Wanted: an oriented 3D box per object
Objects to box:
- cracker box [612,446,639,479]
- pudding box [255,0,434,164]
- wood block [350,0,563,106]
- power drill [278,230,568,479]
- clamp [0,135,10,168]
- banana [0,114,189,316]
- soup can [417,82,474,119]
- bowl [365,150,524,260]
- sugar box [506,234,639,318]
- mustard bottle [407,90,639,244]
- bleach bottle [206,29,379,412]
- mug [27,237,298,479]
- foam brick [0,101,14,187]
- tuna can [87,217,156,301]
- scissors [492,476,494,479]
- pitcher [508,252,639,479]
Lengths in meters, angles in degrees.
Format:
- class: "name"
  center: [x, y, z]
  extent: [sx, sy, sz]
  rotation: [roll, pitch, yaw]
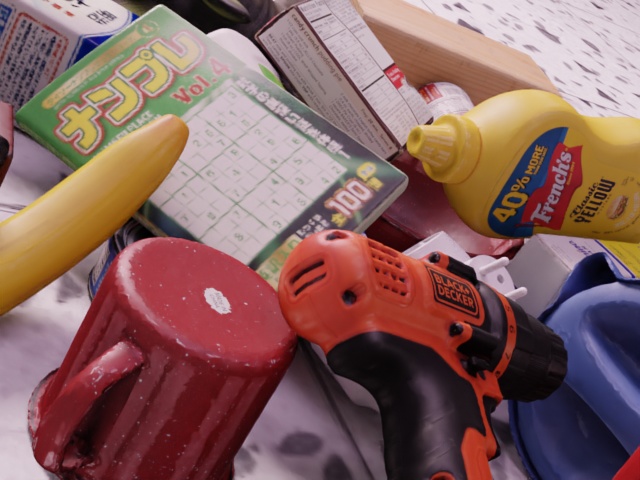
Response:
- class: "cracker box"
  center: [0.214, 0.161, 0.436]
  extent: [0.071, 0.164, 0.214]
  rotation: [-8, 45, -49]
- class: "pudding box"
  center: [0.018, -0.101, 0.673]
  extent: [0.113, 0.039, 0.090]
  rotation: [52, 28, -3]
- class: "wood block"
  center: [0.094, -0.142, 0.937]
  extent: [0.205, 0.091, 0.090]
  rotation: [17, 29, -25]
- class: "power drill"
  center: [0.067, 0.095, 0.432]
  extent: [0.184, 0.057, 0.188]
  rotation: [22, 43, -44]
- class: "clamp"
  center: [-0.250, -0.060, 0.411]
  extent: [0.209, 0.036, 0.164]
  rotation: [-30, 80, -39]
- class: "banana"
  center: [-0.128, 0.000, 0.463]
  extent: [0.037, 0.070, 0.197]
  rotation: [47, 39, 5]
- class: "soup can"
  center: [0.108, -0.076, 0.860]
  extent: [0.068, 0.069, 0.102]
  rotation: [16, 29, -27]
- class: "bowl"
  center: [0.054, -0.018, 0.713]
  extent: [0.162, 0.055, 0.162]
  rotation: [24, 27, -13]
- class: "sugar box"
  center: [0.176, 0.046, 0.682]
  extent: [0.175, 0.093, 0.048]
  rotation: [7, 34, -40]
- class: "mustard bottle"
  center: [0.134, -0.043, 0.664]
  extent: [0.191, 0.096, 0.058]
  rotation: [10, 32, -32]
- class: "bleach bottle"
  center: [-0.004, 0.001, 0.589]
  extent: [0.251, 0.068, 0.102]
  rotation: [58, 6, 26]
- class: "mug"
  center: [-0.067, 0.055, 0.425]
  extent: [0.093, 0.082, 0.117]
  rotation: [40, 27, 19]
- class: "foam brick"
  center: [-0.191, -0.043, 0.505]
  extent: [0.078, 0.053, 0.051]
  rotation: [17, 30, -27]
- class: "tuna can"
  center: [-0.070, 0.022, 0.536]
  extent: [0.086, 0.034, 0.086]
  rotation: [24, 26, -13]
- class: "scissors"
  center: [0.081, 0.106, 0.503]
  extent: [0.096, 0.016, 0.201]
  rotation: [37, 43, -8]
- class: "pitcher"
  center: [0.230, 0.101, 0.622]
  extent: [0.242, 0.149, 0.145]
  rotation: [5, 20, -47]
